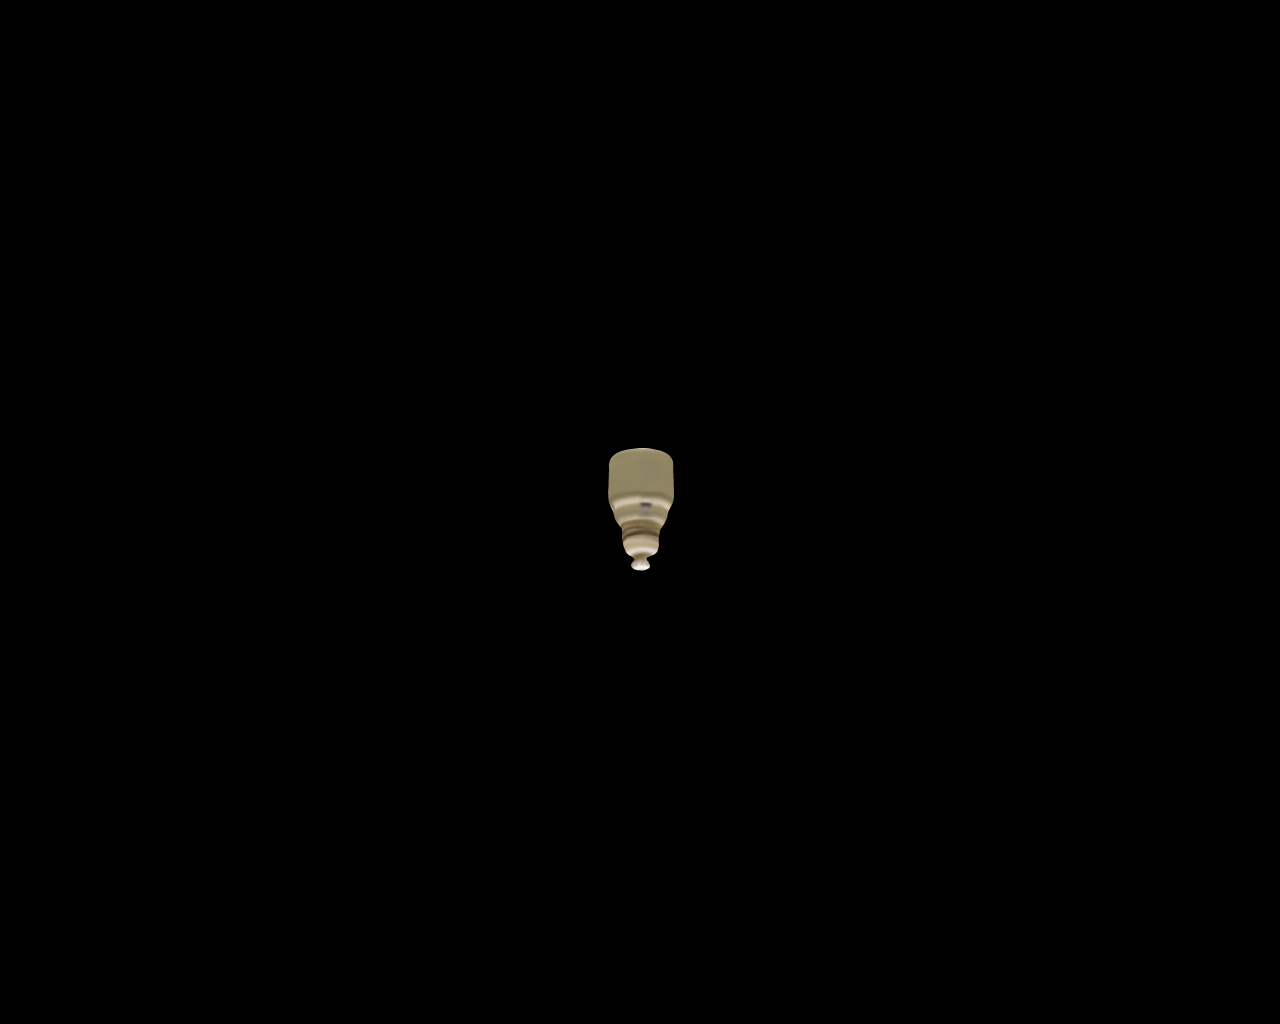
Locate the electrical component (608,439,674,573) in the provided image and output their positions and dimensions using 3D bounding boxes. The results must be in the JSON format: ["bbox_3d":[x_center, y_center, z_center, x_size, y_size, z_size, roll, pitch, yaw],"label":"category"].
[{"bbox_3d":[0.001,-0.003,0.650,0.040,0.078,0.040,0,-18,0],"label":"electrical component"}]
